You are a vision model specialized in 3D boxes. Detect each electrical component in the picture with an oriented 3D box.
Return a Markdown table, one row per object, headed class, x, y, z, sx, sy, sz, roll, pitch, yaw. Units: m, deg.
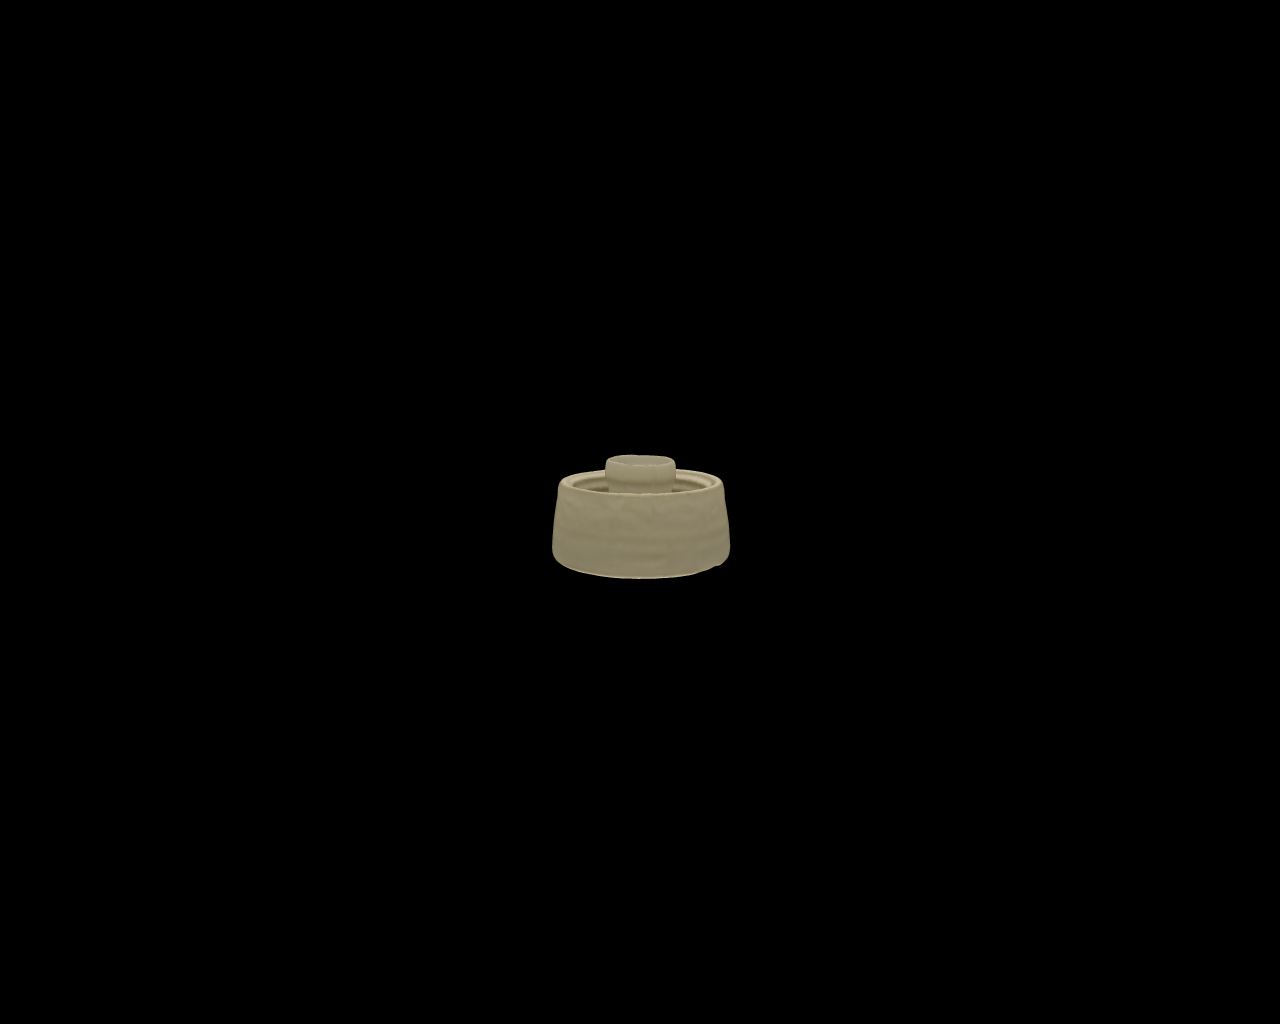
| class | x | y | z | sx | sy | sz | roll | pitch | yaw |
| --- | --- | --- | --- | --- | --- | --- | --- | --- | --- |
| electrical component | 0.001 | -0.003 | 0.650 | 0.108 | 0.060 | 0.108 | 0 | 12 | 0 |
